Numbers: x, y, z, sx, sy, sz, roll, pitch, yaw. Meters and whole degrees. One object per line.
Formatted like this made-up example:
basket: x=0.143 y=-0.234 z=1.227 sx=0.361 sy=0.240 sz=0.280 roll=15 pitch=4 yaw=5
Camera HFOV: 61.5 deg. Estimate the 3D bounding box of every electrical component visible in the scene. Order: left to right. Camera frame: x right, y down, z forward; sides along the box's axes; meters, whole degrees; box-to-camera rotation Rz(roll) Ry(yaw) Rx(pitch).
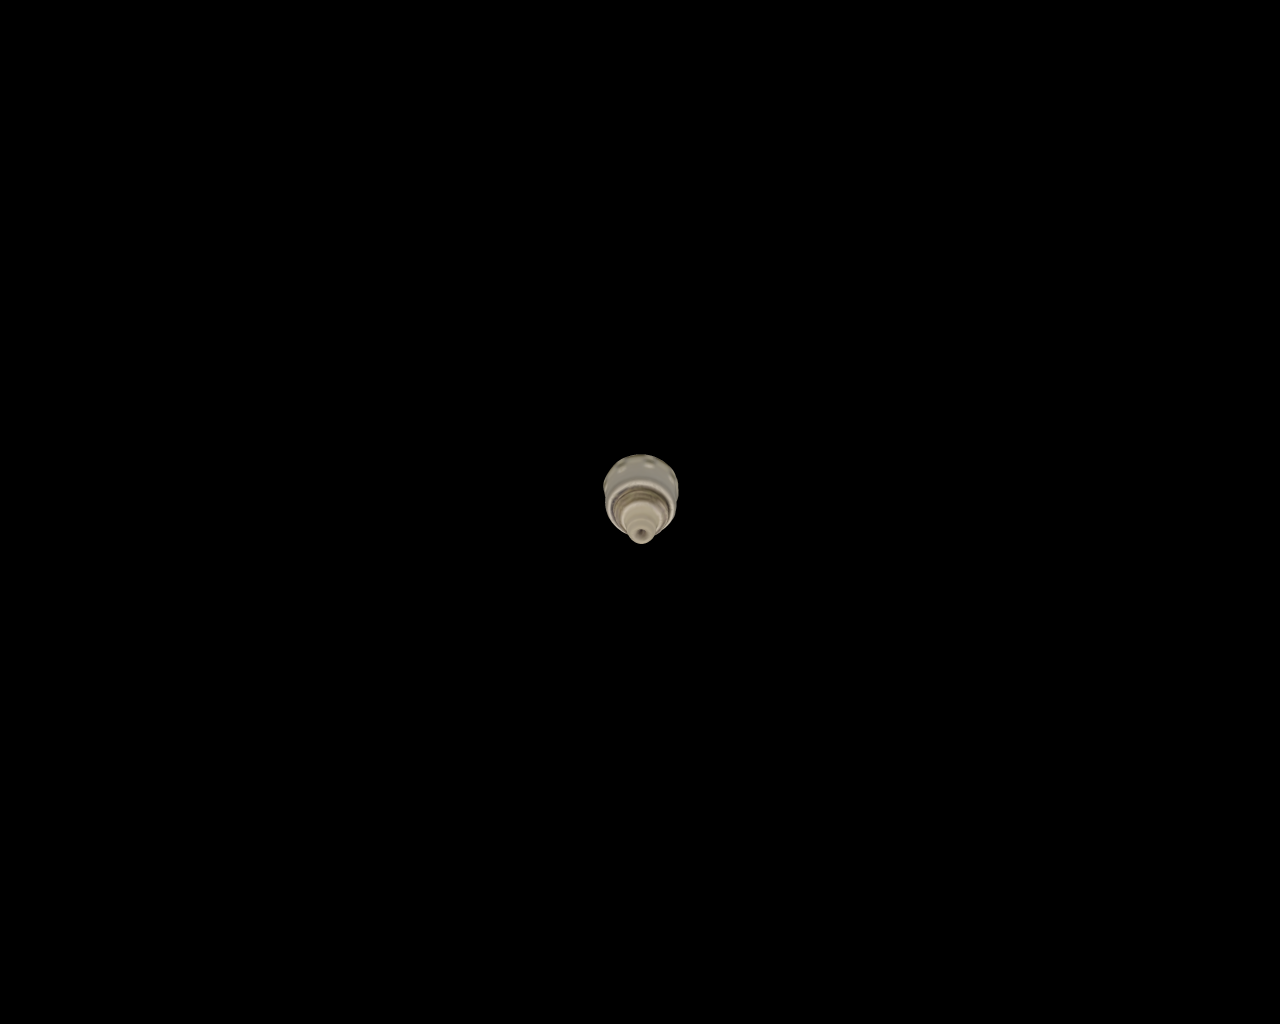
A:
electrical component: x=0.001 y=-0.003 z=0.650 sx=0.048 sy=0.048 sz=0.062 roll=0 pitch=32 yaw=0
